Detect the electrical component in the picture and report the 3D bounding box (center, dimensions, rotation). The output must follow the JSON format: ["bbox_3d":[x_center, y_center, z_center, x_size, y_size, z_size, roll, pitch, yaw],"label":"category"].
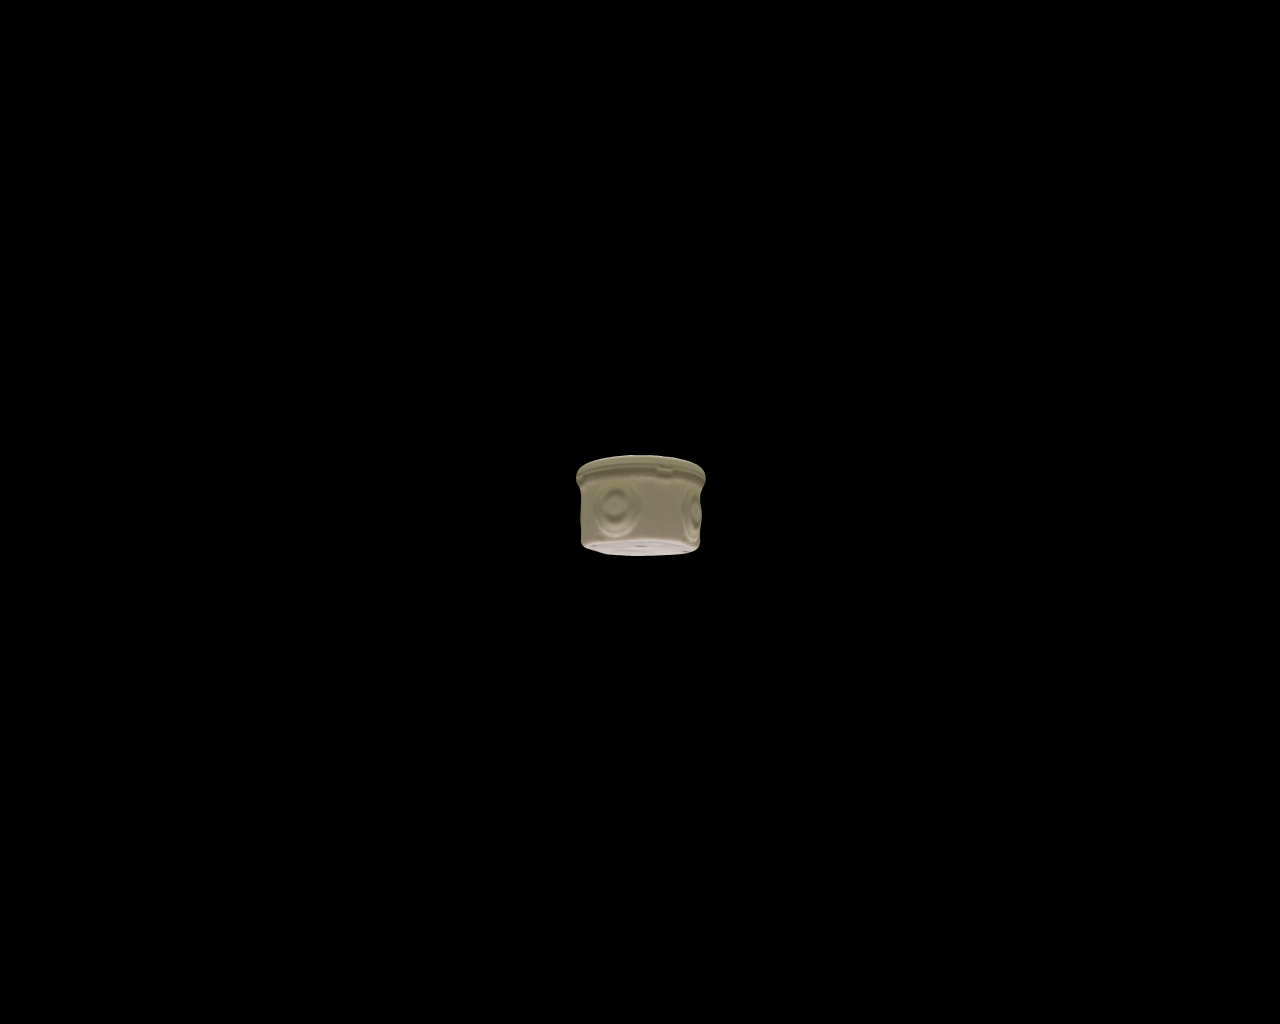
[{"bbox_3d":[0.001,-0.003,0.650,0.080,0.051,0.080,0,-10,0],"label":"electrical component"}]
